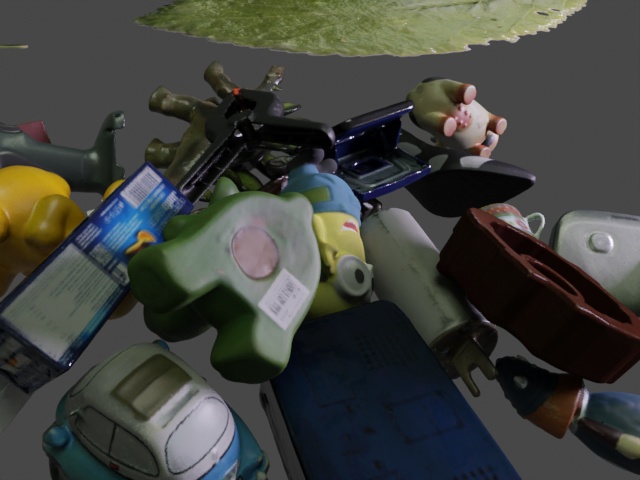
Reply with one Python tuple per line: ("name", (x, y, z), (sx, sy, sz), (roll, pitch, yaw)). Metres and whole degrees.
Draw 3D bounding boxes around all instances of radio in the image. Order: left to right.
("radio", (0.044, 0.151, 0.378), (0.131, 0.073, 0.230), (-11, 39, -19))

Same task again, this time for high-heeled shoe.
("high-heeled shoe", (0.150, -0.109, 0.700), (0.249, 0.086, 0.145), (2, 52, 24))

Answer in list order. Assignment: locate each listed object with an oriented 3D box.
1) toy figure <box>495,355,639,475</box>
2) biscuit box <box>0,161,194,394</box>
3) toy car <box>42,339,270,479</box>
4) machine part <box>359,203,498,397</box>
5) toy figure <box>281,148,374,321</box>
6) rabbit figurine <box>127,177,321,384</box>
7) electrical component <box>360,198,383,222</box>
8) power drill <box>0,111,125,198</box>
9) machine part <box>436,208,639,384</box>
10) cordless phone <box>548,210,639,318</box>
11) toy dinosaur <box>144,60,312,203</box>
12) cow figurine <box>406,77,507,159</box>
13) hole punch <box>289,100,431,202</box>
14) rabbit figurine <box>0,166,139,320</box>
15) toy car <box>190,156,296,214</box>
("toy figure", (0.213, 0.138, 0.426), (0.155, 0.064, 0.058), (18, 77, 23))
("biscuit box", (-0.177, 0.018, 0.424), (0.059, 0.063, 0.203), (46, 35, -19))
("toy car", (-0.115, 0.127, 0.365), (0.162, 0.102, 0.109), (24, 42, 25))
("machine part", (0.093, 0.046, 0.516), (0.079, 0.079, 0.243), (-9, 39, -18))
("toy figure", (0.001, -0.001, 0.529), (0.082, 0.089, 0.180), (10, 53, -36))
("rabbit figurine", (-0.087, 0.022, 0.423), (0.121, 0.170, 0.159), (38, 54, -22))
("electrical component", (0.034, -0.043, 0.651), (0.078, 0.045, 0.102), (-16, 42, -24))
("power drill", (-0.325, -0.115, 0.588), (0.207, 0.232, 0.086), (-1, -4, -40))
("machine part", (0.187, 0.045, 0.457), (0.179, 0.056, 0.179), (27, 20, -11))
("cordless phone", (0.302, 0.054, 0.513), (0.147, 0.088, 0.184), (9, 34, 4))
("toy dinosaur", (-0.125, -0.129, 0.700), (0.199, 0.105, 0.471), (18, 43, 10))
("cow figurine", (0.190, -0.164, 0.758), (0.194, 0.085, 0.127), (18, 16, -47))
("hole punch", (0.053, -0.098, 0.627), (0.142, 0.092, 0.116), (-27, 12, -23))
("rabbit figurine", (-0.238, 0.011, 0.516), (0.173, 0.121, 0.162), (31, 33, 9))
("toy car", (-0.066, -0.019, 0.566), (0.053, 0.089, 0.202), (7, 32, 34))
